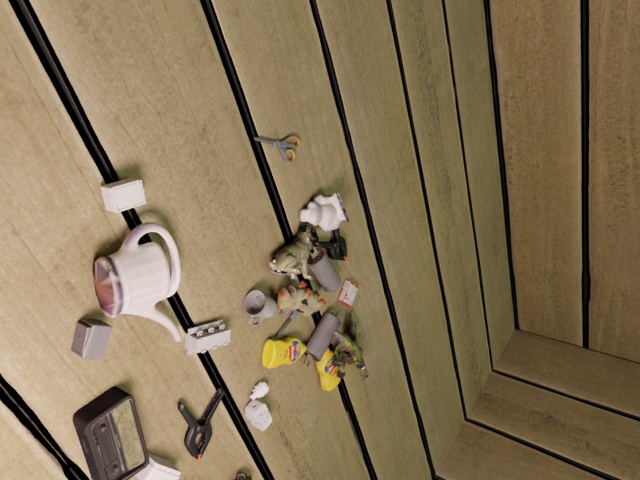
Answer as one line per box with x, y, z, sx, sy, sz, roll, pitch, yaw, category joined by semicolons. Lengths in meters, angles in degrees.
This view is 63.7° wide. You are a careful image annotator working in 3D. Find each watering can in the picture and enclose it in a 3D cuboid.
-0.443;0.131;1.291;0.104;0.343;0.226;10;19;40;watering can

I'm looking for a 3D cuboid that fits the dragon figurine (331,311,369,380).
0.114;0.392;2.018;0.122;0.401;0.249;-7;41;10;dragon figurine

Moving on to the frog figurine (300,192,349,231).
0.006;-0.091;1.815;0.160;0.135;0.124;-20;21;-7;frog figurine
